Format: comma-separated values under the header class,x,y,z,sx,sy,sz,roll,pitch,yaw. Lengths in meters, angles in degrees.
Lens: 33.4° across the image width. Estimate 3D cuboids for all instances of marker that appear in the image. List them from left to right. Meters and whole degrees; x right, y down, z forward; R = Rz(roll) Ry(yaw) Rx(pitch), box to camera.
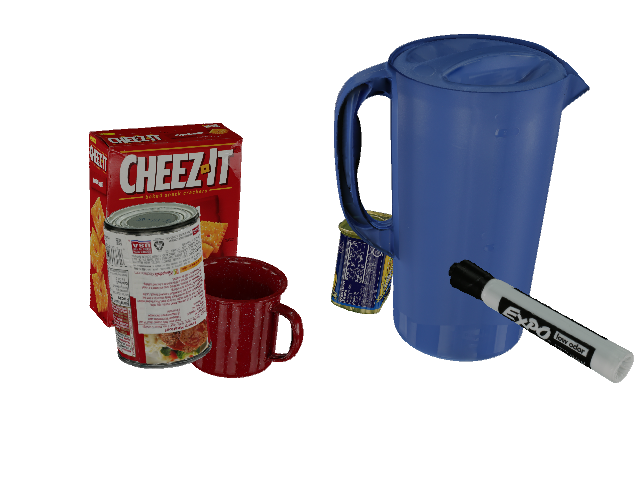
class,x,y,z,sx,sy,sz,roll,pitch,yaw
marker,0.120,0.042,0.603,0.121,0.020,0.020,32,21,37

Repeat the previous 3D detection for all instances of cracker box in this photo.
class,x,y,z,sx,sy,sz,roll,pitch,yaw
cracker box,-0.177,-0.019,1.222,0.163,0.214,0.072,-8,25,-30

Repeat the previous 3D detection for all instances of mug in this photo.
class,x,y,z,sx,sy,sz,roll,pitch,yaw
mug,-0.068,0.073,0.954,0.117,0.081,0.093,16,25,21

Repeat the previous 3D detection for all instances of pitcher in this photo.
class,x,y,z,sx,sy,sz,roll,pitch,yaw
pitcher,0.104,-0.031,0.835,0.149,0.243,0.144,23,35,35

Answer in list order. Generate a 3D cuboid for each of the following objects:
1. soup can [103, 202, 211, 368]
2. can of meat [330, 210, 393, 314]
class,x,y,z,sx,sy,sz,roll,pitch,yaw
soup can,-0.115,0.030,0.755,0.068,0.102,0.068,-3,18,1
can of meat,0.047,0.021,1.102,0.057,0.084,0.102,11,15,11
